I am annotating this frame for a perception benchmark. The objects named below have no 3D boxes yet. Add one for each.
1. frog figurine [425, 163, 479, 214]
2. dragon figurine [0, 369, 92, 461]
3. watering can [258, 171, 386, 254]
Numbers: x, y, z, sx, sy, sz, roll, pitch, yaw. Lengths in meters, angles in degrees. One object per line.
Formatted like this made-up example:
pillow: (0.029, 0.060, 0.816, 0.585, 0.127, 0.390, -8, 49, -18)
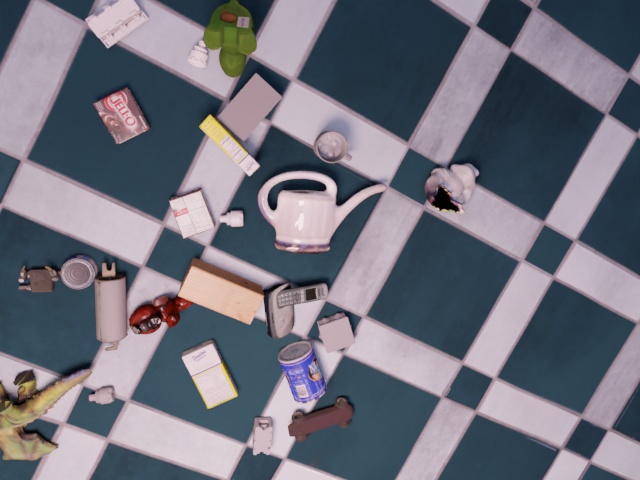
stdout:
frog figurine: (0.373, -0.159, 1.457, 0.137, 0.120, 0.163, 35, 58, -7)
dragon figurine: (-0.781, 0.486, 1.373, 0.411, 0.124, 0.237, -13, 121, -6)
watering can: (0.004, -0.070, 1.388, 0.348, 0.105, 0.222, 4, 102, -11)
